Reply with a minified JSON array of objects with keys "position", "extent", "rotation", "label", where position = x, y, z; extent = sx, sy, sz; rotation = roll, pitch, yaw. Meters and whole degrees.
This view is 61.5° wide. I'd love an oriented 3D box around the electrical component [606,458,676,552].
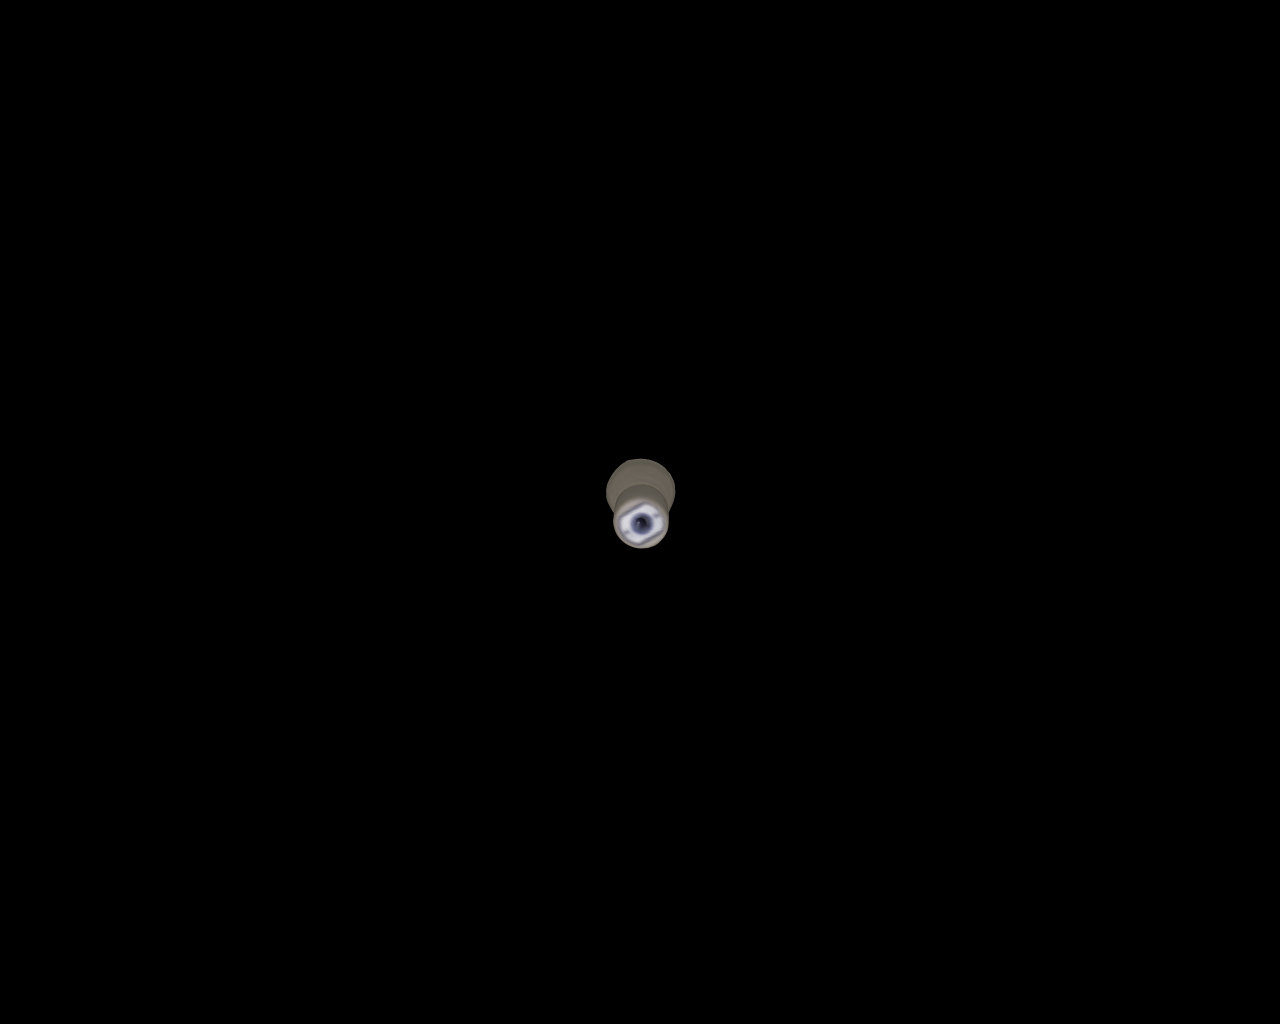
[{"position":[0.001,-0.003,0.650],"extent":[0.044,0.044,0.065],"rotation":[0,20,0],"label":"electrical component"}]
